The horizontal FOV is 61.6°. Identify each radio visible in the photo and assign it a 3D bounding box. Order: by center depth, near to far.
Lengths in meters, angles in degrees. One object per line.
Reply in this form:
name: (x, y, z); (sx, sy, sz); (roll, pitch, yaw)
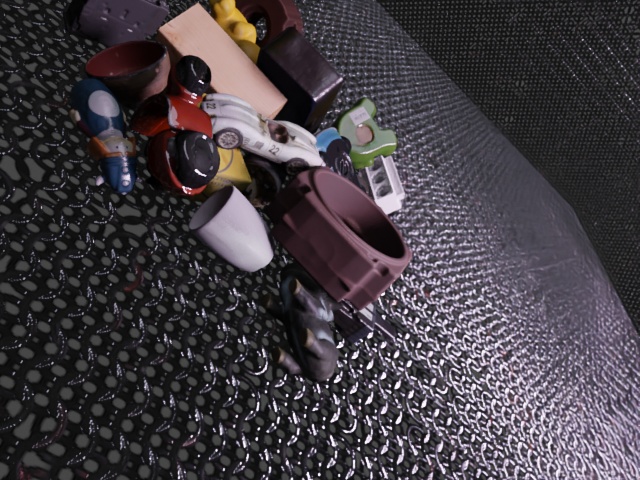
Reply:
radio: (-0.051, -0.256, 0.942); (0.073, 0.229, 0.131); (-43, 91, -18)

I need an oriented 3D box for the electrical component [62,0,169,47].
electrical component: (-0.293, -0.345, 0.786); (0.115, 0.134, 0.058); (6, 52, -49)

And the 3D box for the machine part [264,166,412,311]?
machine part: (0.033, -0.011, 0.779); (0.201, 0.087, 0.201); (47, 22, 4)

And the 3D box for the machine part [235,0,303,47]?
machine part: (-0.121, -0.425, 1.081); (0.179, 0.179, 0.056); (55, 32, 8)

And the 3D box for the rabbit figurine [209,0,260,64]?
rabbit figurine: (-0.156, -0.341, 0.989); (0.173, 0.122, 0.162); (50, 0, 41)

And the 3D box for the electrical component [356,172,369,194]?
electrical component: (0.075, -0.122, 1.151); (0.063, 0.021, 0.094); (32, 35, -29)

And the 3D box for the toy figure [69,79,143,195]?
toy figure: (-0.264, -0.128, 0.663); (0.064, 0.057, 0.154); (-23, 72, -16)

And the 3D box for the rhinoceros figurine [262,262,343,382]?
rhinoceros figurine: (-0.014, 0.096, 0.732); (0.112, 0.073, 0.190); (26, 38, -34)

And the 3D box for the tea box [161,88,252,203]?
tea box: (-0.177, -0.138, 0.779); (0.098, 0.068, 0.170); (9, 50, -51)

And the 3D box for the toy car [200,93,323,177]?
toy car: (-0.083, -0.153, 0.785); (0.201, 0.056, 0.073); (19, 41, -36)

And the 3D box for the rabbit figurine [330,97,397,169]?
rabbit figurine: (0.053, -0.171, 1.068); (0.159, 0.170, 0.121); (-42, 90, -19)

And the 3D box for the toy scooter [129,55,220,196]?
toy scooter: (-0.191, -0.132, 0.680); (0.075, 0.135, 0.184); (17, 63, -51)

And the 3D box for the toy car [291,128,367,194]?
toy car: (0.007, -0.107, 0.937); (0.109, 0.103, 0.161); (-44, 117, -47)

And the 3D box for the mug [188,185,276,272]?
mug: (-0.111, -0.014, 0.729); (0.107, 0.081, 0.110); (50, 22, -25)

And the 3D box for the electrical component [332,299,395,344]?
electrical component: (0.060, 0.118, 0.833); (0.119, 0.048, 0.075); (40, 32, -20)

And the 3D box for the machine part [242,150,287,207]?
machine part: (-0.086, -0.126, 0.879); (0.079, 0.079, 0.243); (42, 32, -15)
